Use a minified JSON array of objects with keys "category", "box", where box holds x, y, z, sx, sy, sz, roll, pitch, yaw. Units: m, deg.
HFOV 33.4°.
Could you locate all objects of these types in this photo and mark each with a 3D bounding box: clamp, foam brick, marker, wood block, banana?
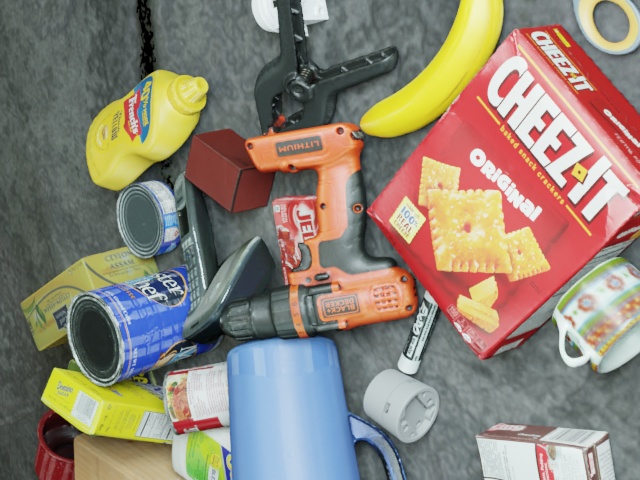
[{"category":"clamp","box":[-0.019,-0.155,0.966,0.120,0.039,0.172,44,134,-4]},{"category":"foam brick","box":[-0.091,-0.070,1.077,0.078,0.052,0.051,37,125,33]},{"category":"marker","box":[0.095,0.067,0.951,0.020,0.020,0.121,38,126,32]},{"category":"wood block","box":[-0.195,0.296,1.260,0.206,0.090,0.091,21,117,40]},{"category":"banana","box":[0.098,-0.142,0.881,0.198,0.037,0.070,-55,44,38]}]

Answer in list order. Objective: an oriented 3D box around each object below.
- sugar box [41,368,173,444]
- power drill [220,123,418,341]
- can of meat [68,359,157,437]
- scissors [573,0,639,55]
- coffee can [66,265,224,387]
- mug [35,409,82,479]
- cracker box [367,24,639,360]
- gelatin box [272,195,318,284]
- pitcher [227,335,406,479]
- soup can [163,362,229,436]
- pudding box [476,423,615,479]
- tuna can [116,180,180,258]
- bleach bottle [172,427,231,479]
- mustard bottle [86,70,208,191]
[{"category":"sugar box","box":[-0.210,0.187,1.185,0.093,0.175,0.048,24,94,38]},{"category":"power drill","box":[-0.015,-0.005,0.966,0.184,0.057,0.187,-10,94,10]},{"category":"can of meat","box":[-0.247,0.178,1.284,0.058,0.083,0.102,-20,87,47]},{"category":"scissors","box":[0.177,-0.202,0.795,0.202,0.016,0.096,28,120,38]},{"category":"coffee can","box":[-0.187,0.090,1.157,0.103,0.140,0.103,15,112,42]},{"category":"mug","box":[-0.314,0.278,1.388,0.117,0.093,0.082,22,130,-1]},{"category":"cracker box","box":[0.152,-0.033,0.827,0.164,0.071,0.214,55,132,19]},{"category":"gelatin box","box":[-0.007,0.001,1.028,0.073,0.030,0.089,0,102,45]},{"category":"pitcher","box":[-0.013,0.215,1.008,0.145,0.149,0.243,-18,71,38]},{"category":"soup can","box":[-0.105,0.162,1.113,0.102,0.068,0.068,-11,94,7]},{"category":"pudding box","box":[0.188,0.202,0.882,0.114,0.039,0.090,-4,99,48]},{"category":"tuna can","box":[-0.192,-0.024,1.207,0.086,0.033,0.086,15,111,42]},{"category":"bleach bottle","box":[-0.050,0.257,1.123,0.251,0.067,0.103,25,116,36]},{"category":"mustard bottle","box":[-0.180,-0.128,1.142,0.192,0.058,0.096,-25,55,45]}]
